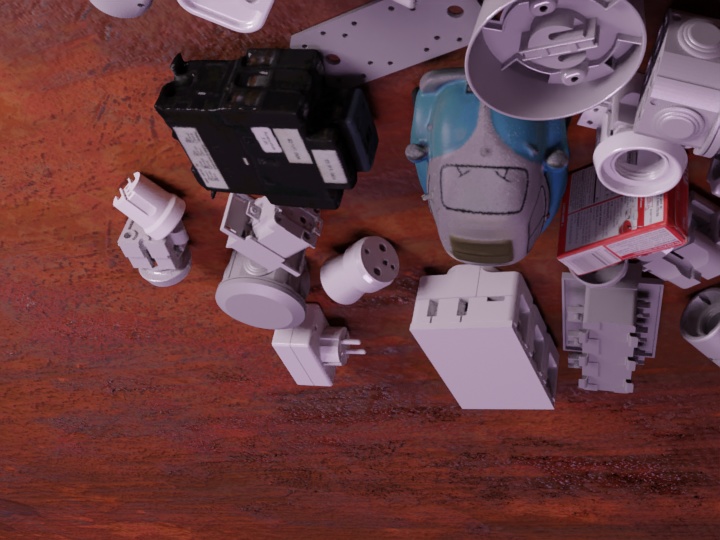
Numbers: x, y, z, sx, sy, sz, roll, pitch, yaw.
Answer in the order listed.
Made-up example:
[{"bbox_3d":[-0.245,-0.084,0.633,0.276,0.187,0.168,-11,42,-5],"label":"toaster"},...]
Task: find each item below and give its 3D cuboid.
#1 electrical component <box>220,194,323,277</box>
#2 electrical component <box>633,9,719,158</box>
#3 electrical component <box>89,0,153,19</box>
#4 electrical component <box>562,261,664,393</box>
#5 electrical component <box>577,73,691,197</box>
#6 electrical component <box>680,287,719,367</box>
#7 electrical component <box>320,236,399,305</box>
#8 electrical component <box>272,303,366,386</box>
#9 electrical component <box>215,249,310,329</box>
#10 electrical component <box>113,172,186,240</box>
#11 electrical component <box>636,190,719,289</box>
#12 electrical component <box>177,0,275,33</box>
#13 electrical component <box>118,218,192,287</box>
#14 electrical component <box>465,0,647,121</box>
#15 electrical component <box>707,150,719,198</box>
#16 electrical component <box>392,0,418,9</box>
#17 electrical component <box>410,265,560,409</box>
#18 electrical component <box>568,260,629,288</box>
[{"bbox_3d":[-0.068,-0.035,0.871,0.081,0.042,0.064,32,141,-31],"label":"electrical component"},{"bbox_3d":[0.193,-0.108,0.619,0.051,0.080,0.080,15,150,7],"label":"electrical component"},{"bbox_3d":[-0.152,-0.196,0.632,0.079,0.043,0.077,21,148,-14],"label":"electrical component"},{"bbox_3d":[0.207,0.050,0.891,0.079,0.063,0.121,4,148,14],"label":"electrical component"},{"bbox_3d":[0.179,-0.084,0.685,0.078,0.057,0.058,13,149,-2],"label":"electrical component"},{"bbox_3d":[0.292,0.046,0.864,0.047,0.055,0.055,31,145,-23],"label":"electrical component"},{"bbox_3d":[0.000,0.000,0.900,0.045,0.045,0.055,29,145,-26],"label":"electrical component"},{"bbox_3d":[-0.033,0.072,1.030,0.076,0.047,0.083,1,147,18],"label":"electrical component"},{"bbox_3d":[-0.083,0.015,0.949,0.080,0.051,0.080,9,149,5],"label":"electrical component"},{"bbox_3d":[-0.173,-0.053,0.881,0.046,0.040,0.040,38,141,-27],"label":"electrical component"},{"bbox_3d":[0.226,-0.026,0.766,0.057,0.058,0.078,25,147,-26],"label":"electrical component"},{"bbox_3d":[-0.063,-0.187,0.598,0.054,0.059,0.095,20,149,-12],"label":"electrical component"},{"bbox_3d":[-0.175,-0.019,0.933,0.066,0.048,0.055,2,140,17],"label":"electrical component"},{"bbox_3d":[0.113,-0.136,0.615,0.099,0.064,0.099,9,149,6],"label":"electrical component"},{"bbox_3d":[0.264,-0.062,0.705,0.062,0.043,0.043,14,149,-6],"label":"electrical component"},{"bbox_3d":[0.004,-0.177,0.610,0.065,0.044,0.044,15,150,5],"label":"electrical component"},{"bbox_3d":[0.114,0.061,0.944,0.089,0.061,0.150,-3,146,24],"label":"electrical component"},{"bbox_3d":[0.180,-0.008,0.811,0.043,0.043,0.081,3,178,15],"label":"electrical component"}]
